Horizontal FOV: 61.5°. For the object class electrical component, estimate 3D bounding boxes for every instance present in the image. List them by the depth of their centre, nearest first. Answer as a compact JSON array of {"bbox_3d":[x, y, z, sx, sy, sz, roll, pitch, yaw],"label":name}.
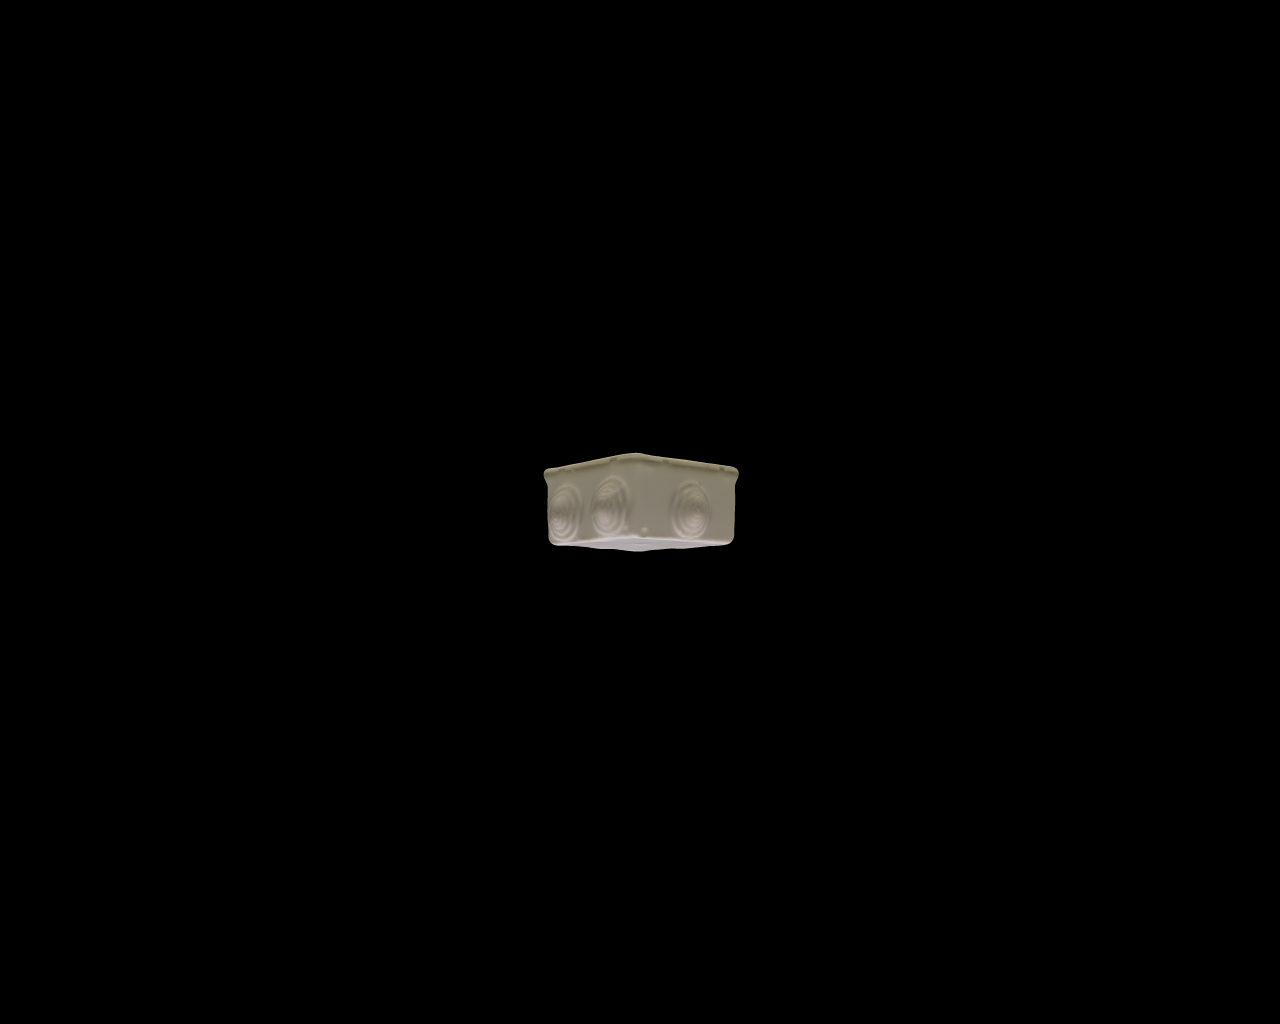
[{"bbox_3d":[0.001,-0.003,0.650,0.100,0.048,0.099,6,-9,-43],"label":"electrical component"}]
